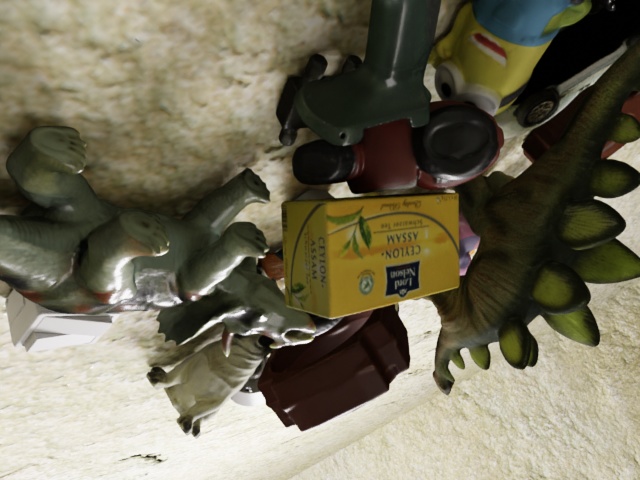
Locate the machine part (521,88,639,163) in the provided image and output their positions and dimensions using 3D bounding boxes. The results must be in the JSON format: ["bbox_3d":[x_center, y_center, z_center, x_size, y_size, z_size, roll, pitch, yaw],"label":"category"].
[{"bbox_3d":[0.356,-0.148,0.705,0.179,0.056,0.179,-21,151,-13],"label":"machine part"}]

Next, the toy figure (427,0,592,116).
[{"bbox_3d":[0.162,-0.177,0.448,0.089,0.082,0.180,-13,147,-24],"label":"toy figure"}]

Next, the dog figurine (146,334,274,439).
[{"bbox_3d":[-0.140,0.187,0.801,0.190,0.121,0.172,-35,180,-17],"label":"dog figurine"}]

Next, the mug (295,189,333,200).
[{"bbox_3d":[-0.001,-0.002,0.576,0.109,0.107,0.081,10,135,-48],"label":"mug"}]

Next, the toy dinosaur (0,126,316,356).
[{"bbox_3d":[-0.168,0.018,0.460,0.404,0.131,0.192,14,131,-44],"label":"toy dinosaur"}]

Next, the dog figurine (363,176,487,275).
[{"bbox_3d":[0.147,-0.022,0.682,0.191,0.108,0.219,-40,148,25],"label":"dog figurine"}]

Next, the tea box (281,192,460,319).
[{"bbox_3d":[0.052,0.007,0.494,0.169,0.098,0.068,-9,-171,-39],"label":"tea box"}]

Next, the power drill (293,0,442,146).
[{"bbox_3d":[0.033,-0.167,0.344,0.232,0.086,0.207,-18,137,-26],"label":"power drill"}]

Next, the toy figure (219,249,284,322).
[{"bbox_3d":[-0.075,0.049,0.659,0.154,0.057,0.064,-26,-169,-7],"label":"toy figure"}]

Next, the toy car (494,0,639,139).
[{"bbox_3d":[0.250,-0.178,0.533,0.202,0.073,0.056,-32,149,10],"label":"toy car"}]

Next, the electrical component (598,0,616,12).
[{"bbox_3d":[0.280,-0.259,0.446,0.119,0.048,0.074,-38,152,19],"label":"electrical component"}]

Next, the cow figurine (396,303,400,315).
[{"bbox_3d":[0.052,0.151,0.926,0.195,0.085,0.127,-40,150,14],"label":"cow figurine"}]

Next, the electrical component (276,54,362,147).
[{"bbox_3d":[-0.002,-0.118,0.464,0.063,0.021,0.094,-10,148,-32],"label":"electrical component"}]

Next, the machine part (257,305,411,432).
[{"bbox_3d":[0.024,0.165,0.759,0.201,0.087,0.201,-32,-172,13],"label":"machine part"}]

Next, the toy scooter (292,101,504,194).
[{"bbox_3d":[0.069,-0.079,0.500,0.184,0.075,0.135,-7,-178,6],"label":"toy scooter"}]

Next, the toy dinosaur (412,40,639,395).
[{"bbox_3d":[0.205,-0.005,0.525,0.105,0.199,0.470,-6,125,-31],"label":"toy dinosaur"}]
